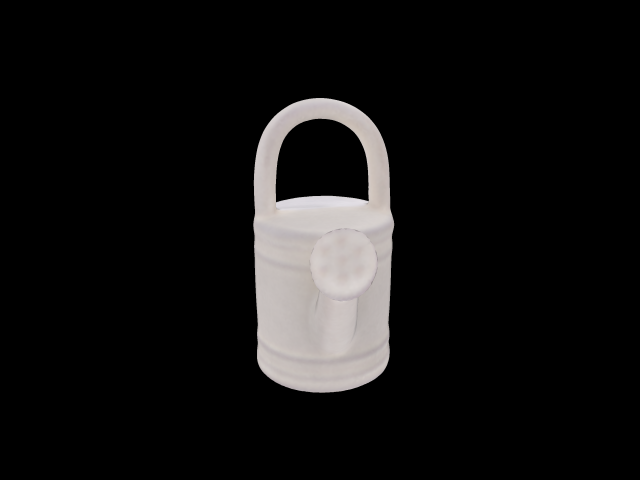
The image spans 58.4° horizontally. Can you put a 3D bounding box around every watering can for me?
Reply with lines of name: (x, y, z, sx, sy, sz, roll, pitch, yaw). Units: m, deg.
watering can: (0.006, 0.001, 0.400, 0.101, 0.194, 0.172, -10, 22, -27)
